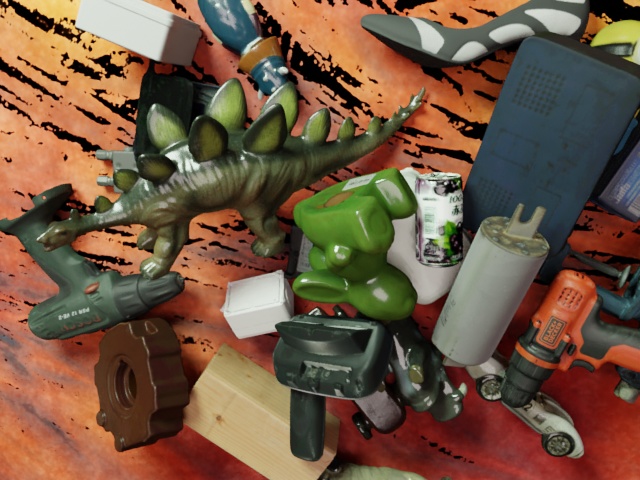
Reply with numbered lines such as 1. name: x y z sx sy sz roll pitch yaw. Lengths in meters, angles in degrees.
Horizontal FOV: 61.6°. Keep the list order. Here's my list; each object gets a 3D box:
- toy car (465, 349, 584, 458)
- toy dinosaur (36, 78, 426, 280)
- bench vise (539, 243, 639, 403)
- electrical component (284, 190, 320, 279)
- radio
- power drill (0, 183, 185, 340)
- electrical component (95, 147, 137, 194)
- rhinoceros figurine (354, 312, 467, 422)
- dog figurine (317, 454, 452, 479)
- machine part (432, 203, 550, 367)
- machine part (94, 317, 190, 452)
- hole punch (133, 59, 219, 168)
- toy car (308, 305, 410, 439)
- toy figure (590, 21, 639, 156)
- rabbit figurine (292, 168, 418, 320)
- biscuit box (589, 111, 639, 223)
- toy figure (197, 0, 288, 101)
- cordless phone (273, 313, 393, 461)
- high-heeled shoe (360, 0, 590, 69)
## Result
1. toy car: 0.270 0.211 0.715 0.202 0.073 0.056 40 104 -3
2. toy dinosaur: -0.080 -0.079 0.626 0.471 0.105 0.198 -19 136 -24
3. bench vise: 0.373 0.073 0.660 0.241 0.129 0.223 29 114 20
4. electrical component: -0.001 -0.002 0.712 0.075 0.048 0.119 15 105 2
5. radio: 0.251 -0.099 0.598 0.131 0.073 0.229 28 127 23
6. power drill: -0.324 0.028 0.740 0.232 0.086 0.207 -27 106 13
7. electrical component: -0.258 -0.094 0.730 0.094 0.021 0.063 4 102 5
8. rhinoceros figurine: 0.117 0.154 0.707 0.073 0.112 0.190 -36 84 31
9. dog figurine: 0.093 0.379 0.770 0.191 0.121 0.172 5 133 30
10. machine part: 0.192 0.062 0.621 0.079 0.079 0.243 16 124 2
11. machine part: -0.246 0.192 0.725 0.180 0.056 0.179 -3 86 43
12. hole punch: -0.172 -0.150 0.686 0.116 0.092 0.142 22 110 37
13. toy car: 0.044 0.179 0.741 0.089 0.053 0.202 -40 91 2
14. toy figure: 0.331 -0.162 0.627 0.089 0.082 0.180 32 112 25
15. rabbit figurine: 0.043 0.027 0.615 0.159 0.121 0.170 -15 113 28
16. biscuit box: 0.401 -0.121 0.638 0.059 0.063 0.202 30 104 -2
17. toy figure: -0.086 -0.244 0.663 0.058 0.064 0.154 -43 102 -25
18. cordless phone: 0.012 0.186 0.653 0.147 0.088 0.184 1 91 32
19. high-heeled shoe: 0.183 -0.265 0.623 0.249 0.086 0.145 20 100 -3
